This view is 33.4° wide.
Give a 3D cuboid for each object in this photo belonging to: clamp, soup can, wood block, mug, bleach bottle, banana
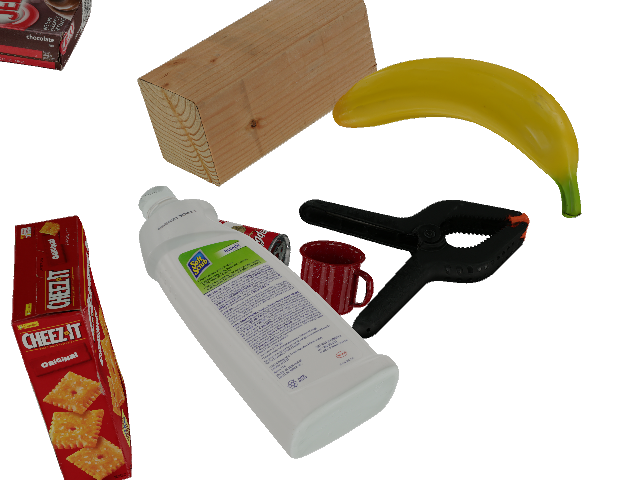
[{"bbox_3d":[0.097,0.014,0.979,0.210,0.164,0.036,-6,-42,-9],"label":"clamp"},{"bbox_3d":[-0.095,0.015,1.256,0.102,0.068,0.068,13,5,20],"label":"soup can"},{"bbox_3d":[-0.053,-0.150,0.995,0.205,0.091,0.090,-37,43,-27],"label":"wood block"},{"bbox_3d":[0.023,0.058,1.500,0.117,0.081,0.093,18,23,26],"label":"mug"},{"bbox_3d":[-0.056,0.044,0.822,0.102,0.251,0.068,-26,-32,-28],"label":"bleach bottle"},{"bbox_3d":[0.084,-0.079,0.655,0.198,0.069,0.037,28,6,41],"label":"banana"}]

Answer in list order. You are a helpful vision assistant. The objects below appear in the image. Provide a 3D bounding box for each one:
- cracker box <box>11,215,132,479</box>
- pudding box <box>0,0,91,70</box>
[{"bbox_3d":[-0.240,0.108,1.040,0.072,0.214,0.164,-11,35,-8],"label":"cracker box"},{"bbox_3d":[-0.242,-0.186,0.876,0.090,0.039,0.113,9,35,-2],"label":"pudding box"}]
